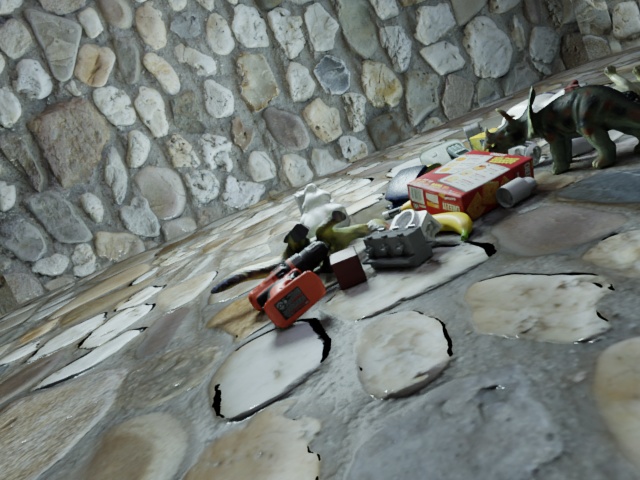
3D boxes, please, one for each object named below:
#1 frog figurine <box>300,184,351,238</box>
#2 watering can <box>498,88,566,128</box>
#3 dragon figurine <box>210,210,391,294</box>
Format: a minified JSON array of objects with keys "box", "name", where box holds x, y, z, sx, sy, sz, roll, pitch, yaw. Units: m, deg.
[{"box":[0.004,-0.066,1.306,0.136,0.158,0.124,-14,14,45],"name":"frog figurine"},{"box":[0.703,-0.414,1.650,0.227,0.104,0.344,-27,0,-28],"name":"watering can"},{"box":[-0.024,0.033,1.147,0.409,0.123,0.242,-19,-6,8],"name":"dragon figurine"}]
